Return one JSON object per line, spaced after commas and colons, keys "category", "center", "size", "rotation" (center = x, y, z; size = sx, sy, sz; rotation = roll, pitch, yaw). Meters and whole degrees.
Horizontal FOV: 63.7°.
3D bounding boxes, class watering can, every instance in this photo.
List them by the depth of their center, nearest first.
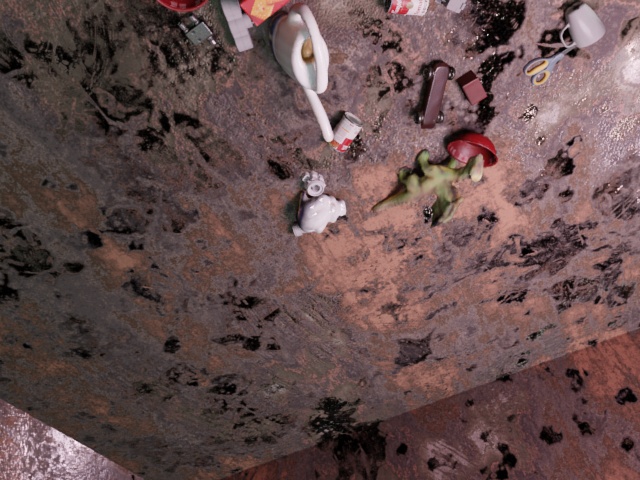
{"category": "watering can", "center": [-0.039, -0.431, 1.305], "size": [0.104, 0.228, 0.339], "rotation": [-23, 134, -14]}

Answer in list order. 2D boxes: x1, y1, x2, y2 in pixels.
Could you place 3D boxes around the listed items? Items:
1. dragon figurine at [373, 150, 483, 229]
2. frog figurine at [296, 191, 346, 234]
{"category": "dragon figurine", "center": [0.341, -0.140, 1.614], "size": [0.121, 0.249, 0.404], "rotation": [30, 121, -32]}
{"category": "frog figurine", "center": [0.005, -0.085, 1.684], "size": [0.159, 0.124, 0.135], "rotation": [9, 109, -4]}
